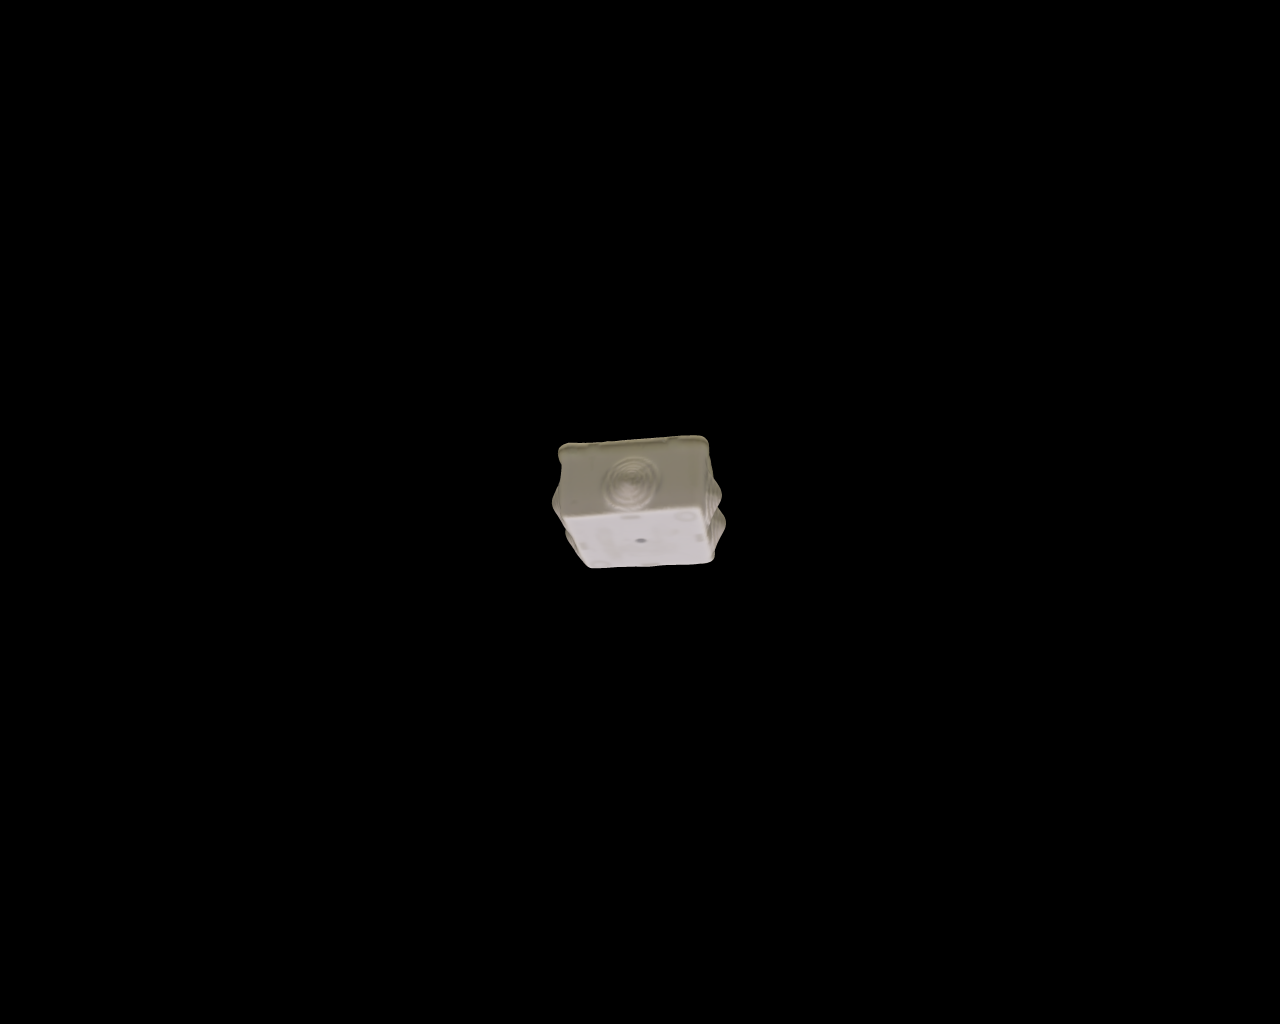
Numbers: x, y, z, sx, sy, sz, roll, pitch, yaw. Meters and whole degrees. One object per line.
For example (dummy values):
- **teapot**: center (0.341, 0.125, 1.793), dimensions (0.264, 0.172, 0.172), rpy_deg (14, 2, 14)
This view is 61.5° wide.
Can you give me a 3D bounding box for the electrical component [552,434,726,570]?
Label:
- **electrical component**: center (0.001, -0.003, 0.650), dimensions (0.100, 0.048, 0.099), rpy_deg (-3, -26, 7)
